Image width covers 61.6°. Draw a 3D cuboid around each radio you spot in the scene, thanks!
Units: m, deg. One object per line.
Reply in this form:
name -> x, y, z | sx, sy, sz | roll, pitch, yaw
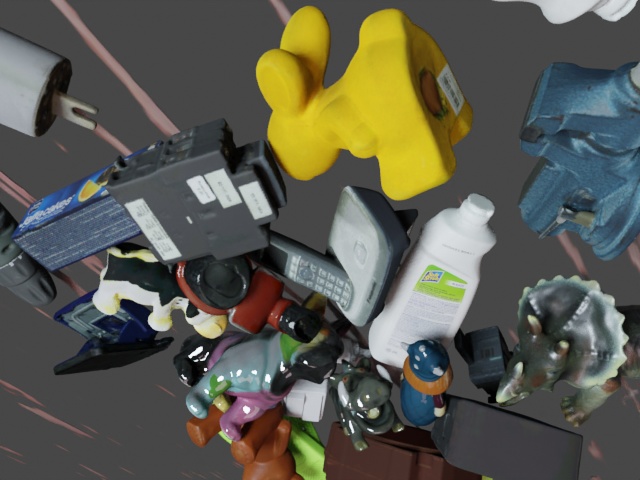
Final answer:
radio -> 0.211, 0.239, 0.650 | 0.131, 0.073, 0.229 | 14, 167, 10

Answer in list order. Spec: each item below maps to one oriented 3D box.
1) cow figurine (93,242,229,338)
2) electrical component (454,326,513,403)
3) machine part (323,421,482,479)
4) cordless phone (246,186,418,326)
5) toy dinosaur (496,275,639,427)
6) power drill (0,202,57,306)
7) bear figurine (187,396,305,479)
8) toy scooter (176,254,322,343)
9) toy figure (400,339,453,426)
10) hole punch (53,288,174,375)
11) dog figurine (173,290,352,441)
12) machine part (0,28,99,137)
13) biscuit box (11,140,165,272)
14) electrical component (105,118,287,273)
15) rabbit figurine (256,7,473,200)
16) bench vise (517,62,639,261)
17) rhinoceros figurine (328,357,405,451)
cow figurine -> -0.181, 0.058, 0.652 | 0.167, 0.068, 0.098 | 21, 127, -16
electrical component -> 0.217, 0.151, 0.697 | 0.048, 0.075, 0.119 | -19, 127, 24
machine part -> 0.123, 0.329, 0.799 | 0.201, 0.087, 0.201 | 3, 169, 42
cordless phone -> -0.001, -0.002, 0.574 | 0.184, 0.089, 0.146 | 23, 136, 10
toy dinosaur -> 0.390, 0.135, 0.640 | 0.405, 0.131, 0.192 | 1, 135, -4
power drill -> -0.443, 0.002, 0.613 | 0.207, 0.086, 0.231 | 0, 133, 11
bear figurine -> -0.099, 0.316, 0.790 | 0.120, 0.132, 0.195 | 10, 117, 30
toy scooter -> -0.093, 0.056, 0.608 | 0.183, 0.075, 0.135 | 35, 170, -31
toy figure -> 0.122, 0.161, 0.628 | 0.064, 0.058, 0.154 | 14, 136, 16
hole punch -> -0.284, 0.124, 0.724 | 0.142, 0.092, 0.115 | -28, 157, 26
dog figurine -> -0.069, 0.143, 0.704 | 0.219, 0.192, 0.108 | -38, 123, -6
machine part -> -0.306, -0.154, 0.446 | 0.243, 0.079, 0.079 | 24, 132, -16
biscuit box -> -0.232, -0.032, 0.570 | 0.203, 0.059, 0.062 | -19, 130, 22
electrical component -> -0.100, -0.039, 0.481 | 0.134, 0.058, 0.114 | -15, 133, 7
rabbit figurine -> 0.016, -0.102, 0.445 | 0.173, 0.122, 0.162 | -14, 131, 43
bench vise -> 0.280, -0.056, 0.439 | 0.241, 0.129, 0.223 | 21, 143, 10
rhinoceros figurine -> 0.057, 0.204, 0.695 | 0.073, 0.112, 0.190 | -19, 170, -9
